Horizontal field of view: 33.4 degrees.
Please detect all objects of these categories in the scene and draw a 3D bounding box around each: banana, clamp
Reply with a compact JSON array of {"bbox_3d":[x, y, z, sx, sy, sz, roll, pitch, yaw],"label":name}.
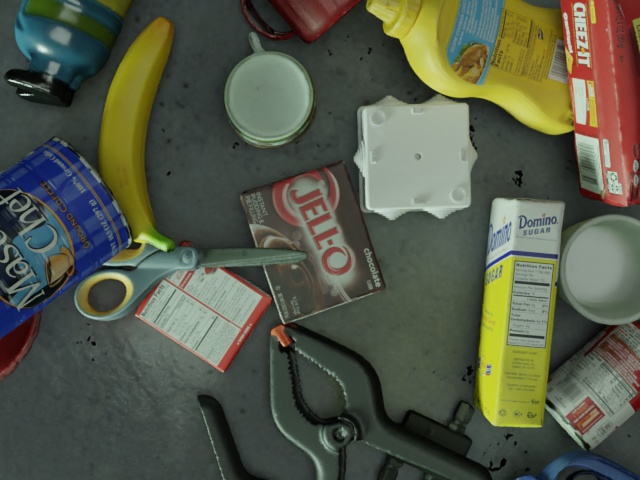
[{"bbox_3d":[-0.145,-0.081,0.853,0.070,0.037,0.198,-7,77,15],"label":"banana"},{"bbox_3d":[-0.083,0.226,0.878,0.120,0.039,0.171,-41,93,1],"label":"clamp"},{"bbox_3d":[0.015,0.165,0.871,0.165,0.036,0.210,-40,84,10],"label":"clamp"}]

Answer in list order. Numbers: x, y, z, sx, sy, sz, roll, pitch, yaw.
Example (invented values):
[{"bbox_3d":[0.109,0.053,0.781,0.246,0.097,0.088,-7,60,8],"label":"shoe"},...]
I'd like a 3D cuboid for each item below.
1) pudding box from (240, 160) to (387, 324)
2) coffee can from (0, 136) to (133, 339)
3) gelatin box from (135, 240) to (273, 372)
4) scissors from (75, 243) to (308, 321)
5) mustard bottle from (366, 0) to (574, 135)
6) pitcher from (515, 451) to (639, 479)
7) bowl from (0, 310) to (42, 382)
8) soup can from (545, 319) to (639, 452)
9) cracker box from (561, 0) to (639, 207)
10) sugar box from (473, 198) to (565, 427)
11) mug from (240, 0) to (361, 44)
[{"bbox_3d":[-0.006,0.001,0.871,0.090,0.039,0.113,-19,93,-2],"label":"pudding box"},{"bbox_3d":[-0.226,0.003,0.793,0.140,0.103,0.103,-38,93,-22],"label":"coffee can"},{"bbox_3d":[-0.094,0.054,0.875,0.089,0.030,0.073,33,91,0],"label":"gelatin box"},{"bbox_3d":[-0.115,0.032,0.847,0.202,0.016,0.096,14,85,18],"label":"scissors"},{"bbox_3d":[0.125,-0.155,0.835,0.191,0.058,0.096,17,83,-19],"label":"mustard bottle"},{"bbox_3d":[0.244,0.289,0.850,0.242,0.145,0.149,27,134,-7],"label":"pitcher"},{"bbox_3d":[-0.309,0.052,0.856,0.162,0.055,0.162,0,93,-1],"label":"bowl"},{"bbox_3d":[0.234,0.115,0.870,0.102,0.068,0.068,-41,93,1],"label":"soup can"},{"bbox_3d":[0.300,-0.130,0.821,0.213,0.072,0.164,-14,106,-15],"label":"cracker box"},{"bbox_3d":[0.156,0.054,0.852,0.048,0.093,0.176,2,92,-3],"label":"sugar box"},{"bbox_3d":[-0.014,-0.204,0.845,0.117,0.093,0.081,-36,99,30],"label":"mug"}]
